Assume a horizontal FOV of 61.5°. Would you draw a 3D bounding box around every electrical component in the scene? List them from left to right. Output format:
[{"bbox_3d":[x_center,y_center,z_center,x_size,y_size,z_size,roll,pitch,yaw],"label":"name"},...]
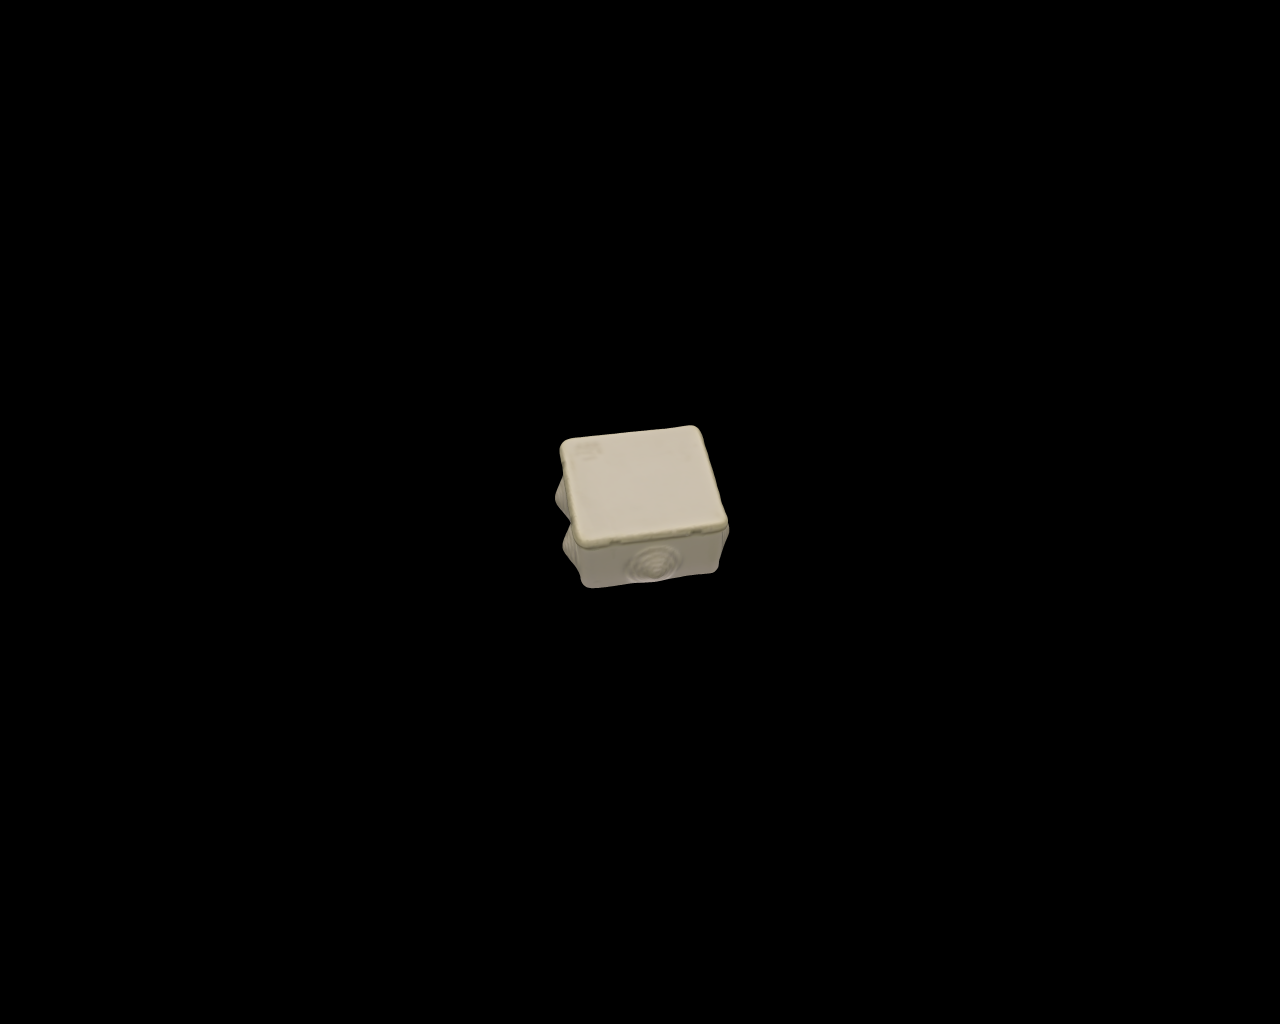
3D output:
[{"bbox_3d":[0.001,-0.003,0.650,0.100,0.100,0.048,-7,-43,-7],"label":"electrical component"}]
